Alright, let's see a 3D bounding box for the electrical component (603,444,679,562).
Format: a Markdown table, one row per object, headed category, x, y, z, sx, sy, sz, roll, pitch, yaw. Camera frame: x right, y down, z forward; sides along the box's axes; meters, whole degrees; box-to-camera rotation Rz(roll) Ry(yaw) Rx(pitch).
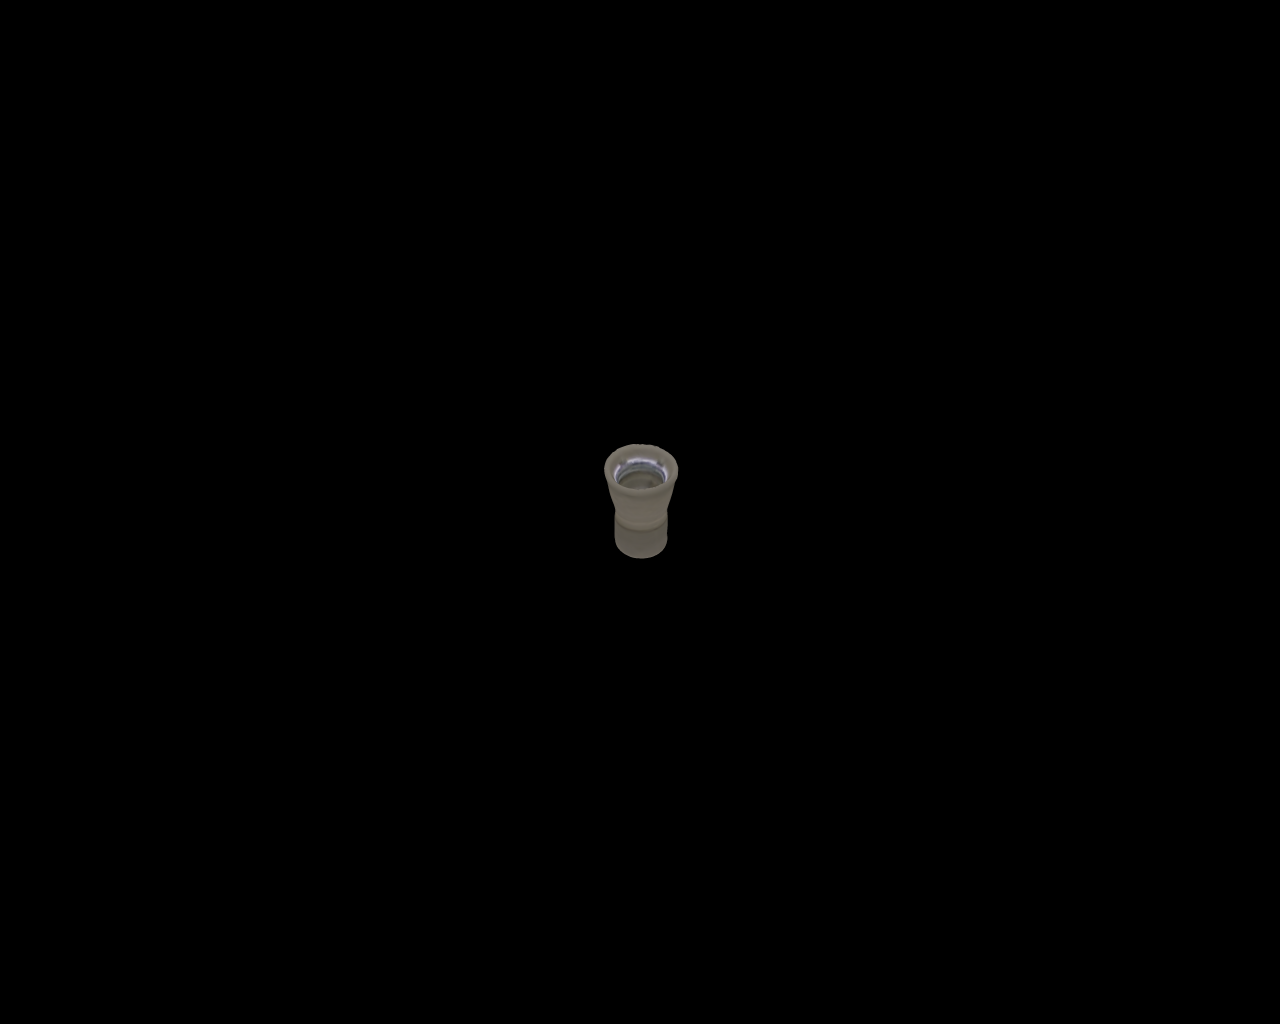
| category | x | y | z | sx | sy | sz | roll | pitch | yaw |
| --- | --- | --- | --- | --- | --- | --- | --- | --- | --- |
| electrical component | 0.001 | -0.003 | 0.650 | 0.044 | 0.065 | 0.044 | 0 | 41 | 0 |
